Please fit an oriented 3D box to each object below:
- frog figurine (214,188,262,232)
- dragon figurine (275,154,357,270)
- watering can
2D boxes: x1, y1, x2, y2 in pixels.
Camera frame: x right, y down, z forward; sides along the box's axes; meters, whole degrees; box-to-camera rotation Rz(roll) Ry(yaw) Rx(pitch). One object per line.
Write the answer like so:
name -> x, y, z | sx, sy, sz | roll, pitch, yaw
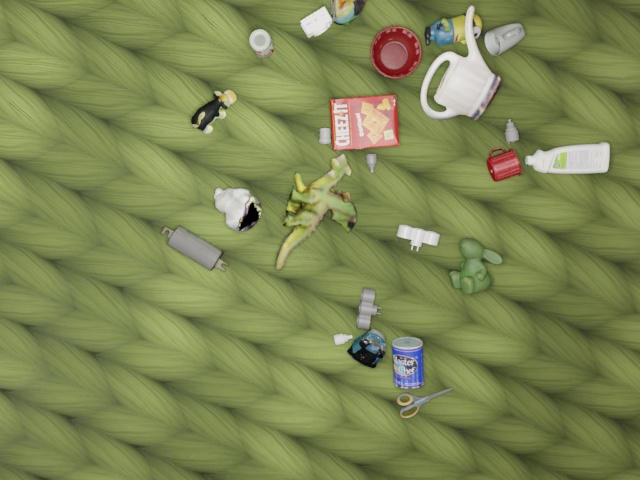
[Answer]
frog figurine -> -0.275, -0.105, 1.680 | 0.161, 0.123, 0.136 | 24, 108, 33
dragon figurine -> 0.005, -0.084, 1.672 | 0.242, 0.123, 0.408 | 11, 97, -9
watering can -> 0.460, -0.520, 1.603 | 0.224, 0.106, 0.341 | 25, 116, -3
